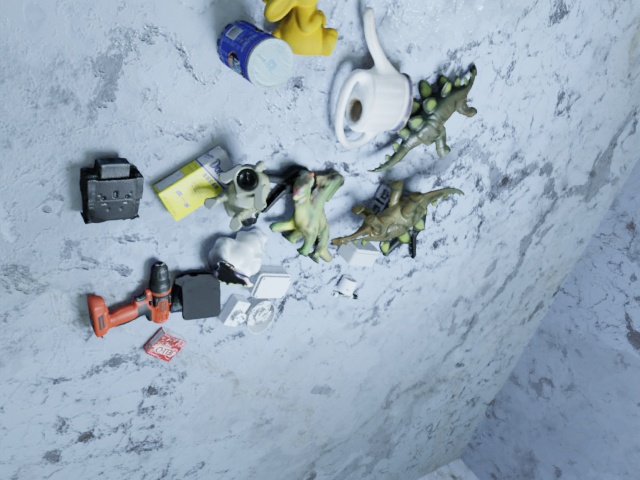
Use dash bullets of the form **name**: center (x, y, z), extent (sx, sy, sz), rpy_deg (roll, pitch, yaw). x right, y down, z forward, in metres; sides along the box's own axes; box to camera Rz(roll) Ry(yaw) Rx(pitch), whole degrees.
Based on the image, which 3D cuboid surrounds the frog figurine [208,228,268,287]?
- **frog figurine**: center (-0.208, 0.033, 1.318), extent (0.136, 0.163, 0.121), rpy_deg (33, -42, -19)

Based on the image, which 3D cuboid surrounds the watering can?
- **watering can**: center (0.145, -0.387, 1.284), extent (0.225, 0.341, 0.105), rpy_deg (-9, 36, -37)

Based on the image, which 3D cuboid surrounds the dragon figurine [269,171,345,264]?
- **dragon figurine**: center (0.004, -0.071, 1.418), extent (0.123, 0.242, 0.407), rpy_deg (34, 2, 25)
